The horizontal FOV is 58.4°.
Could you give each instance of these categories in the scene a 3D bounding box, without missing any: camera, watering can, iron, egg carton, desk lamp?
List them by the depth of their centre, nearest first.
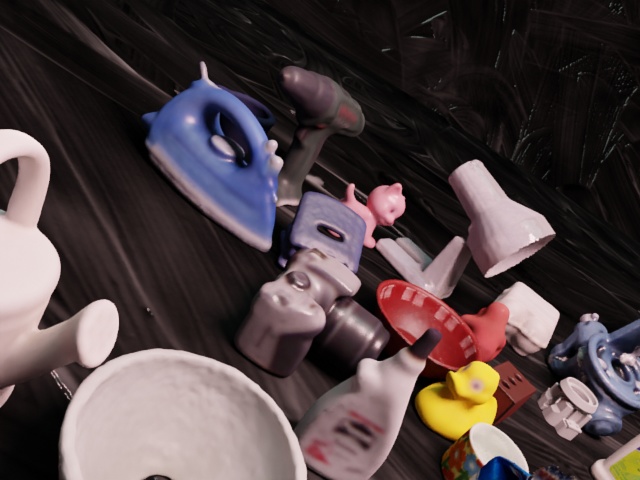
[{"bbox_3d":[-0.207,0.022,0.350,0.173,0.194,0.101,24,26,-20],"label":"watering can"},{"bbox_3d":[0.005,0.084,0.608,0.136,0.100,0.143,36,25,6],"label":"camera"},{"bbox_3d":[-0.121,-0.119,0.772,0.257,0.141,0.119,44,26,21],"label":"iron"},{"bbox_3d":[0.226,-0.004,0.898,0.118,0.213,0.202,-3,43,-52],"label":"desk lamp"},{"bbox_3d":[0.343,0.131,0.970,0.107,0.069,0.151,41,26,15],"label":"egg carton"}]

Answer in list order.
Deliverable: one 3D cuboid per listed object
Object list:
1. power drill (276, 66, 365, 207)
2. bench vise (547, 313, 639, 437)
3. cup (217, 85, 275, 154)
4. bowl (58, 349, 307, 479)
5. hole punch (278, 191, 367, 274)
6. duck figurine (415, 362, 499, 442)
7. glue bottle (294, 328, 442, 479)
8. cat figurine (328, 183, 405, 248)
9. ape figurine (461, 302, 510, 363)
[{"bbox_3d":[-0.028,-0.153,0.868,0.075,0.208,0.230,43,26,21],"label":"power drill"},{"bbox_3d":[0.445,0.157,0.865,0.122,0.219,0.207,22,27,-24],"label":"bench vise"},{"bbox_3d":[-0.142,-0.185,0.923,0.117,0.095,0.092,38,25,10],"label":"cup"},{"bbox_3d":[-0.096,0.158,0.382,0.168,0.074,0.167,27,25,-14],"label":"bowl"},{"bbox_3d":[0.007,0.003,0.768,0.109,0.091,0.101,26,26,-16],"label":"hole punch"},{"bbox_3d":[0.171,0.178,0.656,0.105,0.086,0.077,18,29,-30],"label":"duck figurine"},{"bbox_3d":[0.046,0.135,0.478,0.078,0.173,0.037,30,25,-8],"label":"glue bottle"},{"bbox_3d":[0.083,-0.054,0.932,0.128,0.117,0.067,18,29,-31],"label":"cat figurine"},{"bbox_3d":[0.239,0.128,0.822,0.078,0.092,0.076,36,25,5],"label":"ape figurine"}]
